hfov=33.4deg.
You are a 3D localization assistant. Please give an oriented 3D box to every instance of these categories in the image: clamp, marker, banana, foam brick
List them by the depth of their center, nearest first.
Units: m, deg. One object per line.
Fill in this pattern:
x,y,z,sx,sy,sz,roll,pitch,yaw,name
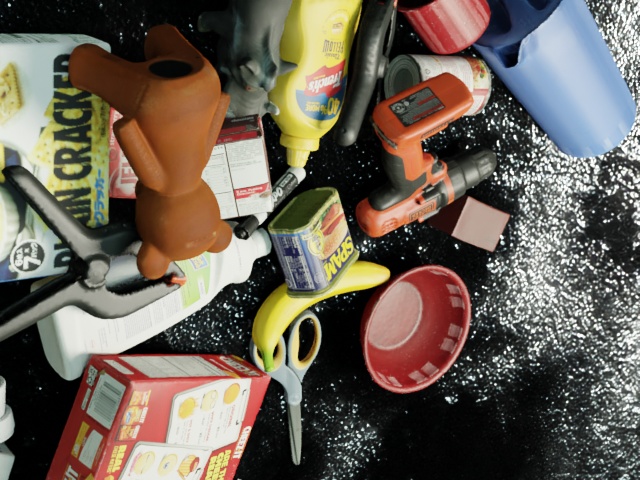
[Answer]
-0.218,0.034,0.970,0.209,0.036,0.164,17,97,-42,clamp
-0.053,-0.039,1.120,0.121,0.020,0.020,-50,131,-40,marker
0.053,-0.179,1.132,0.039,0.120,0.171,17,93,6,clamp
-0.009,0.068,1.194,0.197,0.037,0.069,-36,90,-26,banana
0.179,-0.025,1.291,0.078,0.051,0.053,21,96,-37,foam brick

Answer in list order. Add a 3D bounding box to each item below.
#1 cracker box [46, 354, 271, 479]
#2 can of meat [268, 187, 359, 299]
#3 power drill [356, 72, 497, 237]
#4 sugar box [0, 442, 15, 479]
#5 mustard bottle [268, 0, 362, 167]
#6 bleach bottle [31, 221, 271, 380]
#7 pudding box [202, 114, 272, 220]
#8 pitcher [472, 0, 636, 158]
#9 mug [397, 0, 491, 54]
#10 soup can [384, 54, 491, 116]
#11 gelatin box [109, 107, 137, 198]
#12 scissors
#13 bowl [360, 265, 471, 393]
-0.164,0.200,1.090,0.213,0.072,0.164,8,106,-55,cracker box
-0.007,0.001,1.154,0.102,0.058,0.084,-50,130,-49,can of meat
0.123,-0.096,1.176,0.184,0.057,0.188,-29,148,-16,power drill
-0.387,0.230,1.003,0.175,0.048,0.093,15,97,-40,sugar box
-0.010,-0.170,1.106,0.096,0.058,0.192,-8,113,-51,mustard bottle
-0.160,0.048,1.083,0.250,0.068,0.102,-21,119,-29,bleach bottle
-0.095,-0.068,1.054,0.090,0.039,0.113,-9,139,-2,pudding box
0.280,-0.214,1.255,0.149,0.145,0.242,-45,130,2,pitcher
0.134,-0.266,1.162,0.081,0.093,0.117,45,44,-41,mug
0.131,-0.173,1.196,0.102,0.069,0.068,-4,109,-33,soup can
-0.181,-0.085,1.040,0.073,0.030,0.089,2,105,-34,gelatin box
-0.047,0.174,1.231,0.096,0.016,0.202,3,109,-29,scissors
0.103,0.099,1.280,0.161,0.055,0.162,-12,113,-30,bowl
